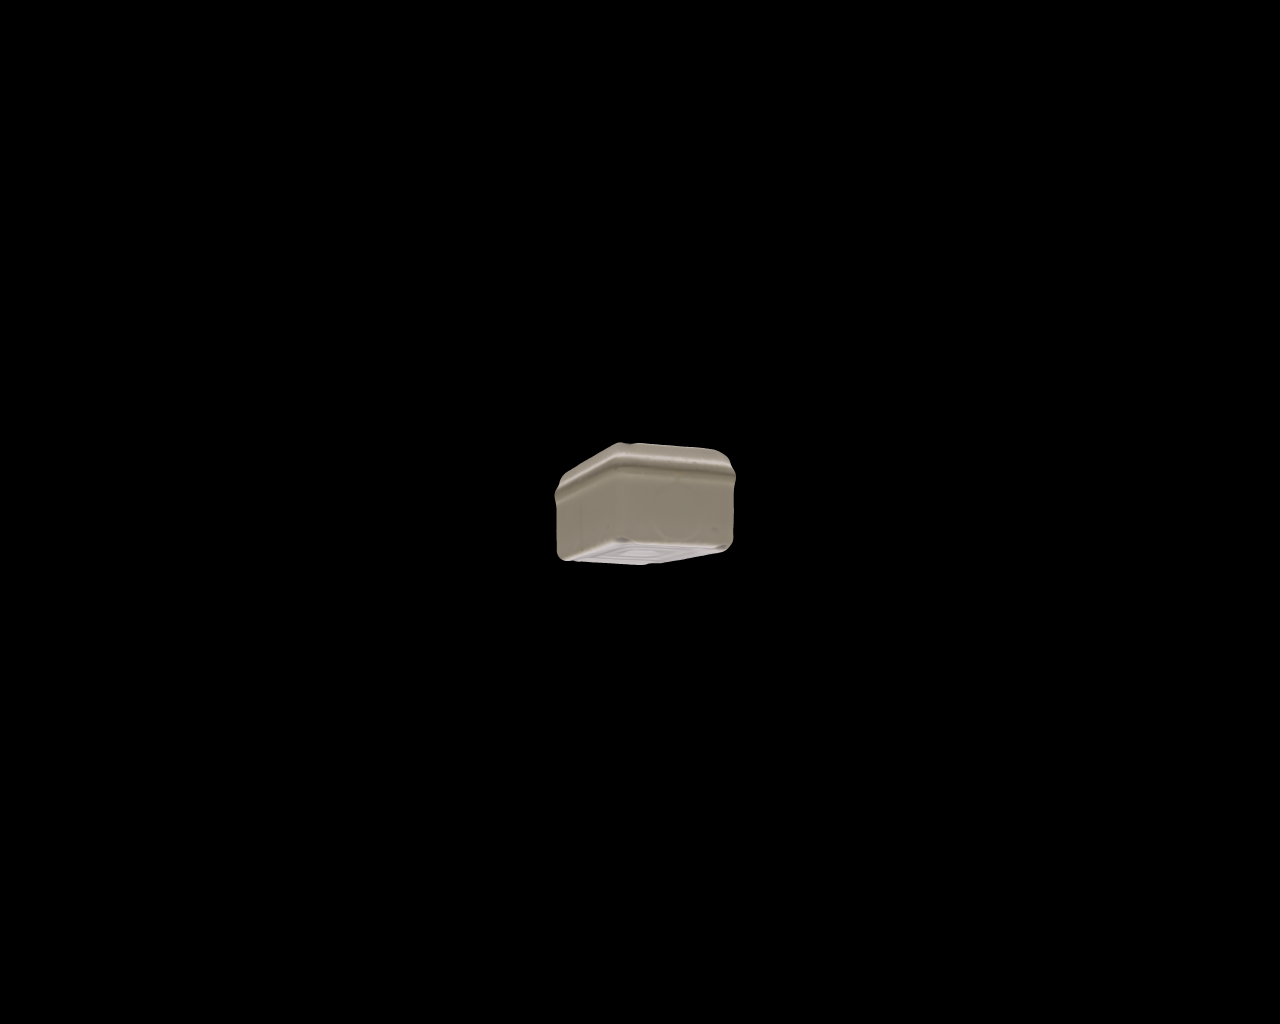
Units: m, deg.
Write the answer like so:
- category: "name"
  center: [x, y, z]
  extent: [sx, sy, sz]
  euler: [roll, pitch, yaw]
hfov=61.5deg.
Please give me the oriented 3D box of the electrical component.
- category: "electrical component"
  center: [0.001, -0.003, 0.650]
  extent: [0.078, 0.057, 0.113]
  euler: [4, -10, -23]
